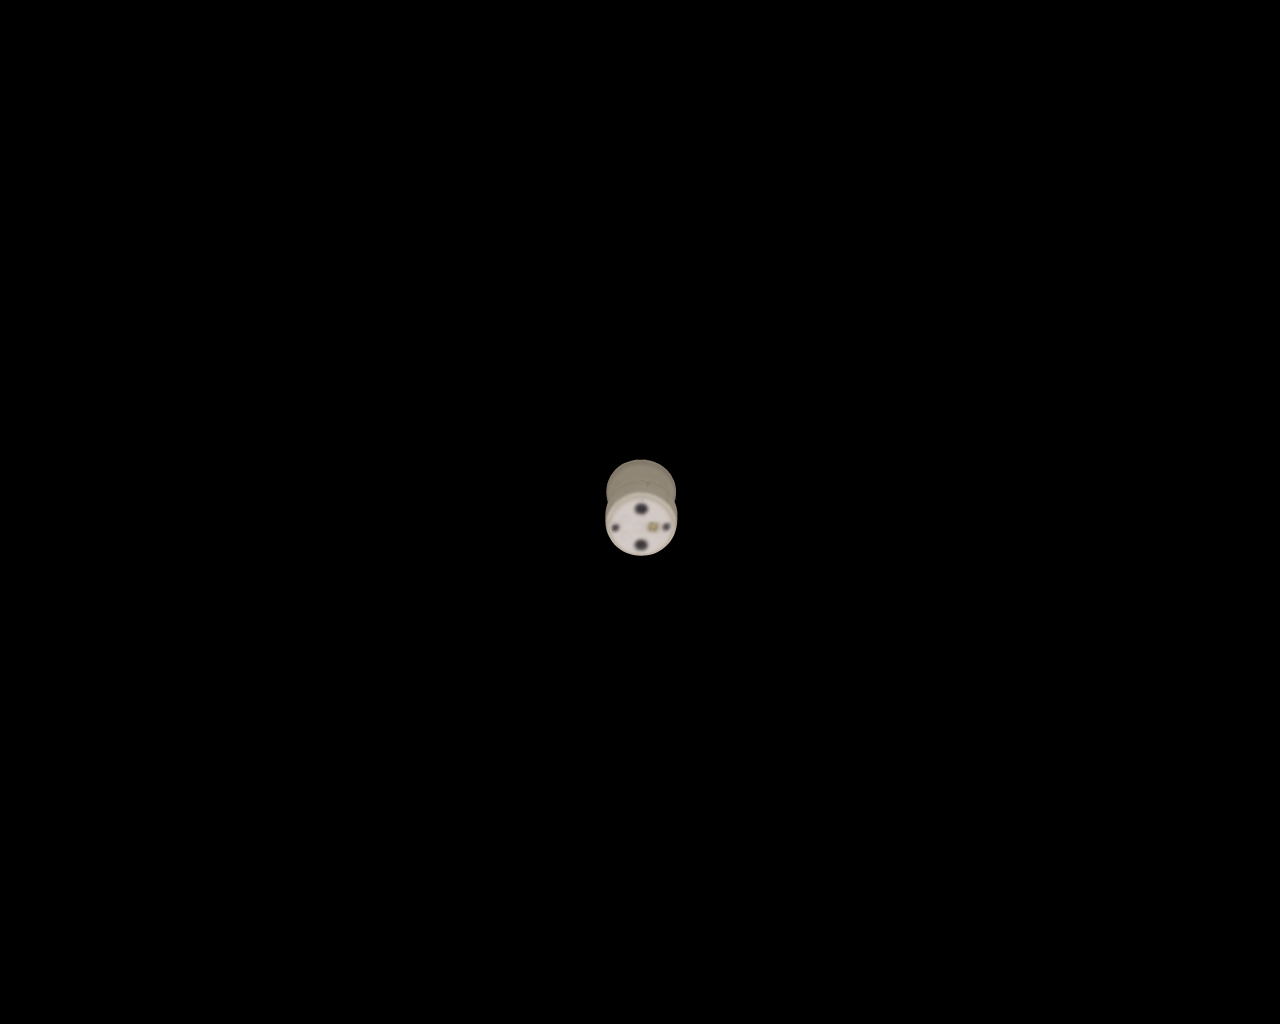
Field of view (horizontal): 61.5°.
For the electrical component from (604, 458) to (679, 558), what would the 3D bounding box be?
[{"bbox_3d":[0.001,-0.003,0.650,0.045,0.044,0.055,0,24,0],"label":"electrical component"}]
